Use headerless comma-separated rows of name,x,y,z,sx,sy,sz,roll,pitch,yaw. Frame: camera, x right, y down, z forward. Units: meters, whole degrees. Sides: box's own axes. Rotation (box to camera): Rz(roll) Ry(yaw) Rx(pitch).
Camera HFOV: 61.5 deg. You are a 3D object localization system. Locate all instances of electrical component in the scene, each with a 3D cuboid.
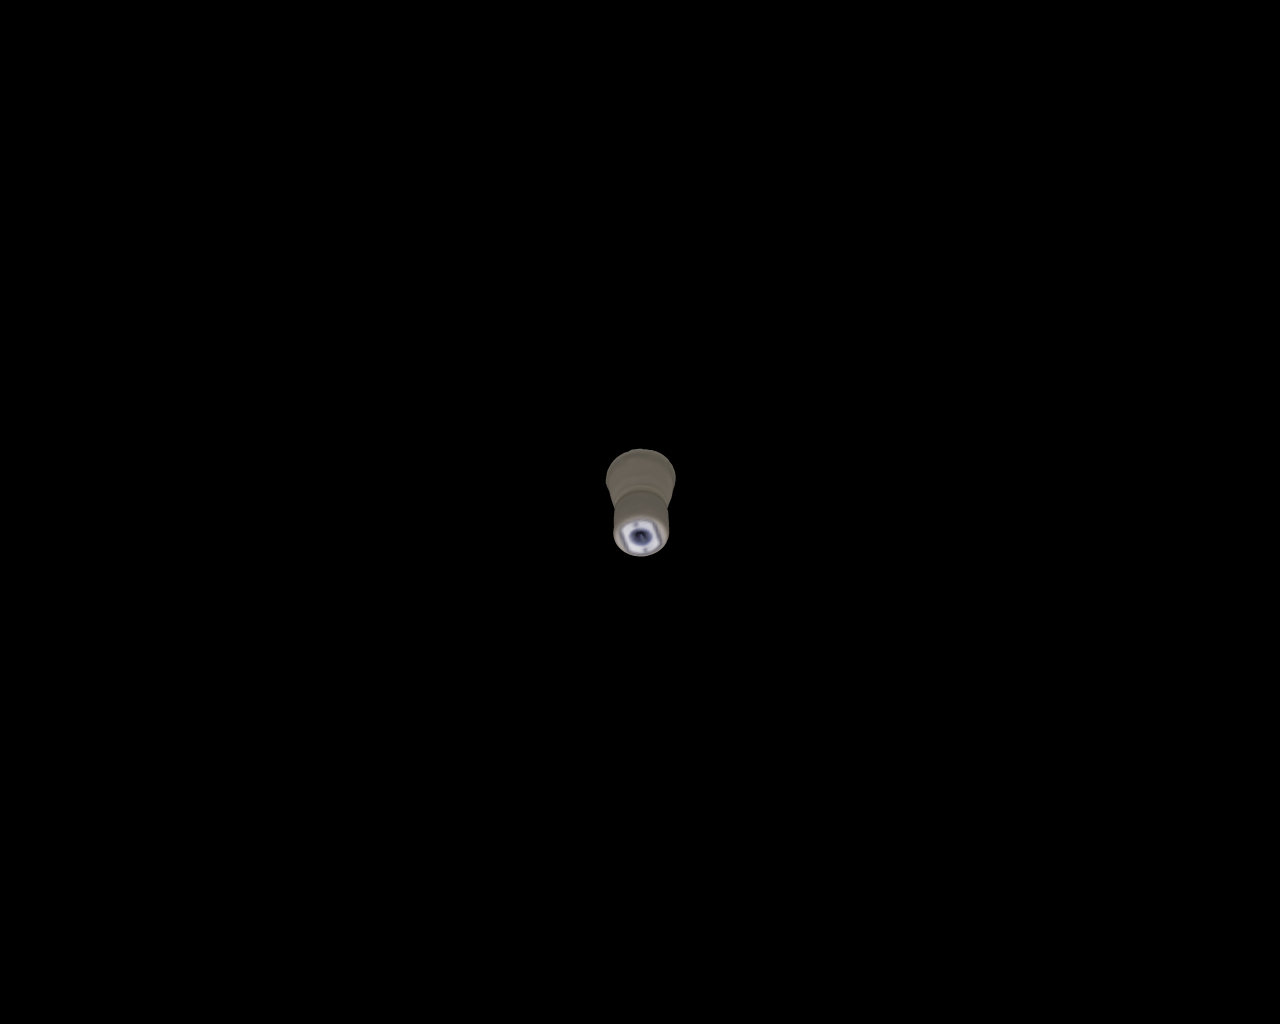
electrical component,0.001,-0.003,0.650,0.044,0.044,0.065,0,37,0
